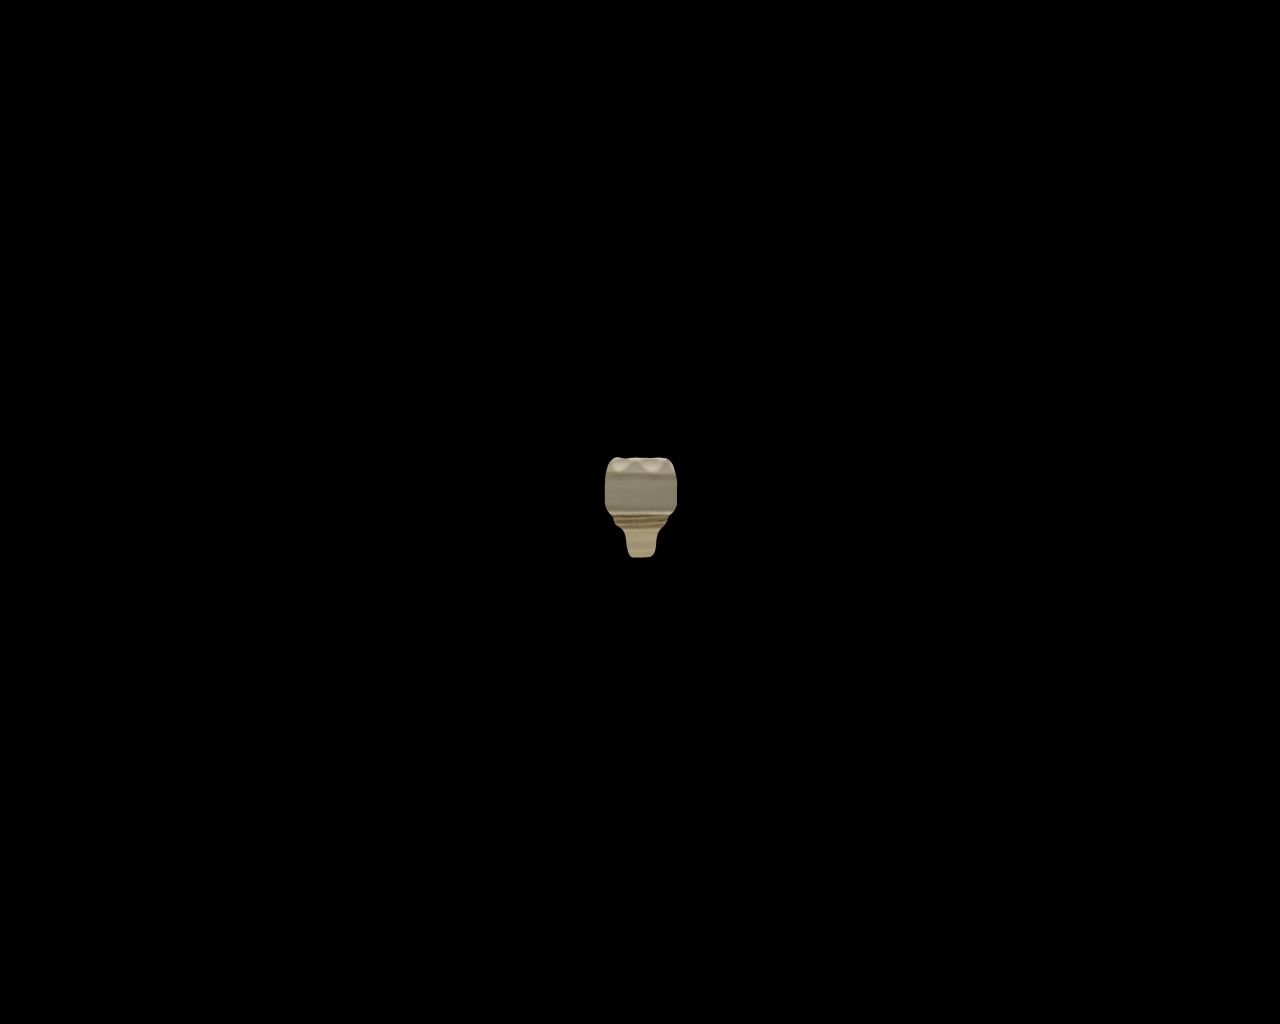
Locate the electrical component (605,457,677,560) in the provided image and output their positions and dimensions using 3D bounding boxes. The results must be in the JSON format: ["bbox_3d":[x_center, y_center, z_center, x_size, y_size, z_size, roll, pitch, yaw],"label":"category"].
[{"bbox_3d":[0.001,-0.003,0.650,0.043,0.062,0.043,0,2,0],"label":"electrical component"}]
